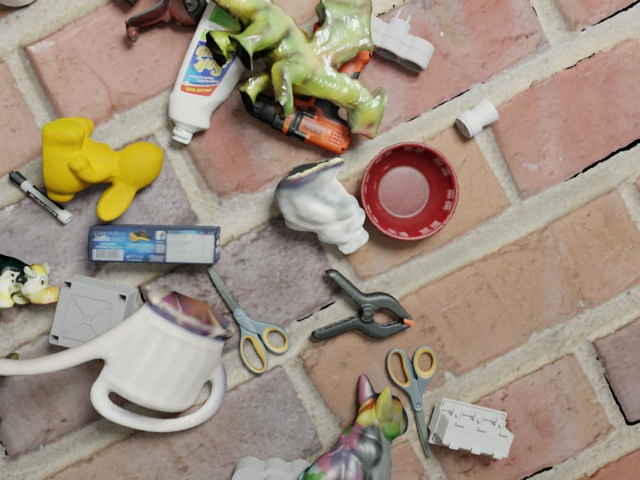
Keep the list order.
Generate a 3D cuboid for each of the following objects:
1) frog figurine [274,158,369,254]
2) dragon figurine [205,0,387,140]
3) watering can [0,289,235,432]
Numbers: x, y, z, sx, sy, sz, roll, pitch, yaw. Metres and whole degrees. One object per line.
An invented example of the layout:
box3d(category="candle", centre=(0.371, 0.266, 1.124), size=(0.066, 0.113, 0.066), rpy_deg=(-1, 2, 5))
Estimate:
box3d(category="frog figurine", centre=(0.003, -0.042, 0.827), size=(0.136, 0.124, 0.158), rpy_deg=(-12, 105, 31))
box3d(category="dragon figurine", centre=(-0.036, -0.321, 0.775), size=(0.245, 0.122, 0.408), rpy_deg=(-33, 97, -17))
box3d(category="watering can", centre=(-0.280, 0.175, 0.793), size=(0.344, 0.105, 0.225), rpy_deg=(31, 87, -30))
